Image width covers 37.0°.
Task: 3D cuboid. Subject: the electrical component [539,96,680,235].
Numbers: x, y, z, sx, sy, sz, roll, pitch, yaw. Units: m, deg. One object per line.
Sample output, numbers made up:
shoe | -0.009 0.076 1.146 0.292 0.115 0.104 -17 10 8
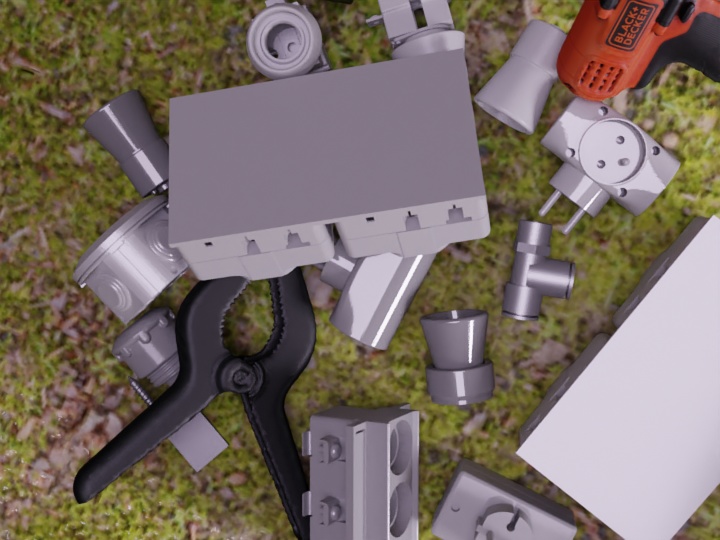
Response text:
electrical component | 0.146 -0.060 0.679 0.077 0.044 0.079 38 98 2

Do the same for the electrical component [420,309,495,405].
electrical component | 0.064 0.056 0.699 0.045 0.045 0.055 -5 95 7

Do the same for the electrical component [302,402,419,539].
electrical component | 0.001 0.153 0.704 0.063 0.079 0.121 3 96 29

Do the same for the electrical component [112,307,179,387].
electrical component | -0.132 0.059 0.724 0.048 0.048 0.062 -38 97 9

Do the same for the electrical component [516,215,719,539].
electrical component | 0.197 0.070 0.676 0.105 0.060 0.186 38 98 2

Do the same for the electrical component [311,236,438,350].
electrical component | 0.000 0.000 0.702 0.079 0.043 0.077 28 98 4

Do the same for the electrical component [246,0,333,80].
electrical component | -0.046 -0.144 0.689 0.048 0.055 0.066 -20 92 8

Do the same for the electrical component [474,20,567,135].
electrical component | 0.108 -0.124 0.680 0.044 0.044 0.065 32 93 3

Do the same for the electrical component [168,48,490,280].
electrical component | -0.019 -0.062 0.667 0.186 0.060 0.105 -8 62 7

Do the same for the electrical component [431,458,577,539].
electrical component | 0.092 0.167 0.689 0.083 0.076 0.047 26 97 4

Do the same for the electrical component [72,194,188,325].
electrical component | -0.143 -0.007 0.702 0.080 0.080 0.051 -42 95 9

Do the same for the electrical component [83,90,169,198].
electrical component | -0.147 -0.081 0.715 0.044 0.044 0.065 -34 95 9

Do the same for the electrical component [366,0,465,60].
electrical component | 0.039 -0.157 0.683 0.066 0.048 0.055 -16 85 8
